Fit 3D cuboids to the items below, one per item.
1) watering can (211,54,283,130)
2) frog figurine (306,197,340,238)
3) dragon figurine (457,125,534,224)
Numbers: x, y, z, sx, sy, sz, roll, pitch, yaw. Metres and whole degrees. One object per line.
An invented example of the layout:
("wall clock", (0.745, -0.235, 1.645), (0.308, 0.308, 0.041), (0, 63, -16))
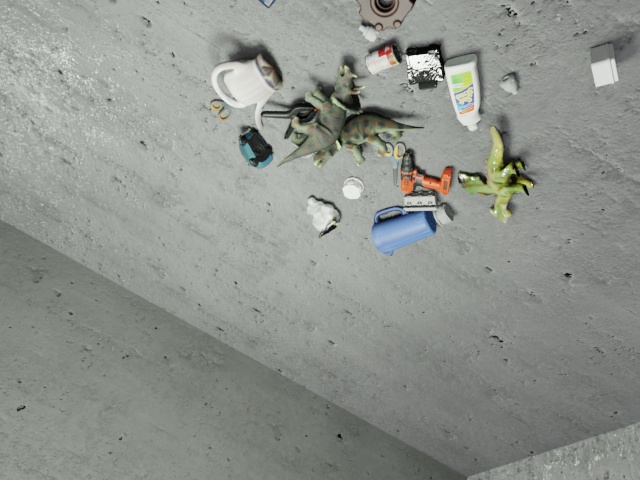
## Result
("watering can", (-0.231, -0.532, 1.844), (0.223, 0.106, 0.343), (-21, 149, 20))
("frog figurine", (0.007, -0.110, 2.181), (0.161, 0.124, 0.134), (57, 148, 17))
("dragon figurine", (0.596, -0.219, 1.812), (0.241, 0.125, 0.404), (-14, 124, 42))
